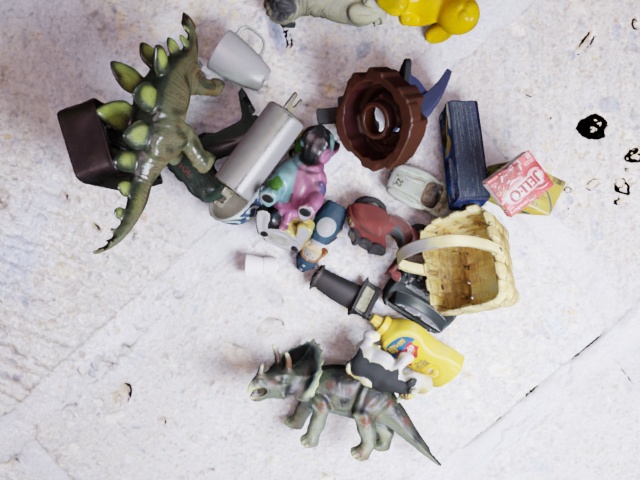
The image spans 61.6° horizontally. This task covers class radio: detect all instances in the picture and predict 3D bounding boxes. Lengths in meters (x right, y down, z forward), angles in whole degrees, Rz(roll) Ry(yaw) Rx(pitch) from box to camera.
[{"bbox_3d":[-0.367,-0.161,0.960,0.073,0.229,0.131,-18,90,1],"label":"radio"}]

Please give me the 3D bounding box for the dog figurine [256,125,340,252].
[{"bbox_3d":[-0.033,-0.111,1.014,0.108,0.191,0.219,20,53,3],"label":"dog figurine"}]

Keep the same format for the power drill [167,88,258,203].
[{"bbox_3d":[-0.211,-0.201,1.020,0.207,0.086,0.232,-31,75,-4],"label":"power drill"}]

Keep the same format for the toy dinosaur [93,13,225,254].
[{"bbox_3d":[-0.268,-0.187,0.886,0.105,0.198,0.471,-3,72,26],"label":"toy dinosaur"}]

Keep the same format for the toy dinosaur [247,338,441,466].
[{"bbox_3d":[0.058,0.311,1.051,0.405,0.131,0.192,13,95,-7],"label":"toy dinosaur"}]

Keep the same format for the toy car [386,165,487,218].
[{"bbox_3d":[0.226,-0.082,1.043,0.202,0.056,0.073,24,94,-1],"label":"toy car"}]

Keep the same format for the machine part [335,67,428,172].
[{"bbox_3d":[0.106,-0.209,0.936,0.056,0.179,0.179,-21,95,-37],"label":"machine part"}]

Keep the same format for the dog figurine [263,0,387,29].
[{"bbox_3d":[0.010,-0.437,1.013,0.191,0.121,0.172,-26,114,28],"label":"dog figurine"}]

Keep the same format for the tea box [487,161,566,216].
[{"bbox_3d":[0.359,-0.093,0.984,0.098,0.169,0.068,25,93,1],"label":"tea box"}]

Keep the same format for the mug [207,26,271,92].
[{"bbox_3d":[-0.142,-0.341,1.022,0.107,0.081,0.109,35,89,-13],"label":"mug"}]

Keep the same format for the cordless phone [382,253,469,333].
[{"bbox_3d":[0.223,0.077,1.055,0.146,0.089,0.184,32,83,-1],"label":"cordless phone"}]

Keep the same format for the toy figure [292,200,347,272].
[{"bbox_3d":[-0.003,-0.004,1.053,0.064,0.057,0.154,32,96,24],"label":"toy figure"}]

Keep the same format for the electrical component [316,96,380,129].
[{"bbox_3d":[0.053,-0.238,1.037,0.119,0.048,0.074,-9,94,2],"label":"electrical component"}]

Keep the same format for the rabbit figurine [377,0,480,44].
[{"bbox_3d":[0.207,-0.415,0.969,0.173,0.162,0.122,32,93,20],"label":"rabbit figurine"}]

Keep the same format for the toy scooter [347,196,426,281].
[{"bbox_3d":[0.124,0.003,1.020,0.184,0.075,0.135,26,59,-5],"label":"toy scooter"}]

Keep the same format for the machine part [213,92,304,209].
[{"bbox_3d":[-0.107,-0.155,0.950,0.079,0.079,0.243,35,89,-2],"label":"machine part"}]

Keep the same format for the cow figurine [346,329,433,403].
[{"bbox_3d":[0.132,0.254,1.010,0.167,0.098,0.068,34,136,2],"label":"cow figurine"}]

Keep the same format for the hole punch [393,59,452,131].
[{"bbox_3d":[0.184,-0.258,0.997,0.092,0.142,0.115,10,83,-4],"label":"hole punch"}]

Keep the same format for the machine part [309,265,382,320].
[{"bbox_3d":[0.049,0.098,1.060,0.139,0.039,0.084,24,72,3],"label":"machine part"}]

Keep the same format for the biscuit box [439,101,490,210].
[{"bbox_3d":[0.267,-0.157,1.003,0.063,0.059,0.202,-1,74,-3],"label":"biscuit box"}]
